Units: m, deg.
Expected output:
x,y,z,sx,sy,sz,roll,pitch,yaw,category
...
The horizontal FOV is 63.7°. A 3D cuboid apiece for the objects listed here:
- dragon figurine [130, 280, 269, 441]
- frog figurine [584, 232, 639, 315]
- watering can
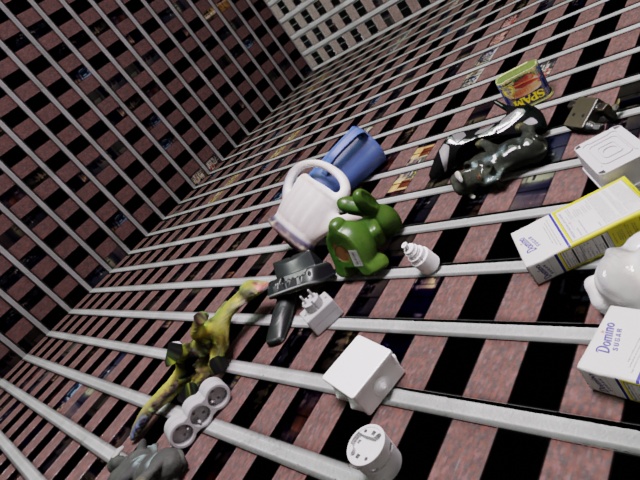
x,y,z,sx,sy,sz,roll,pitch,yaw,category
-0.258,0.239,1.138,0.408,0.122,0.245,-47,3,10,dragon figurine
0.387,0.039,0.577,0.140,0.122,0.156,-96,24,-55,frog figurine
0.004,-0.063,1.242,0.353,0.103,0.223,41,99,40,watering can
